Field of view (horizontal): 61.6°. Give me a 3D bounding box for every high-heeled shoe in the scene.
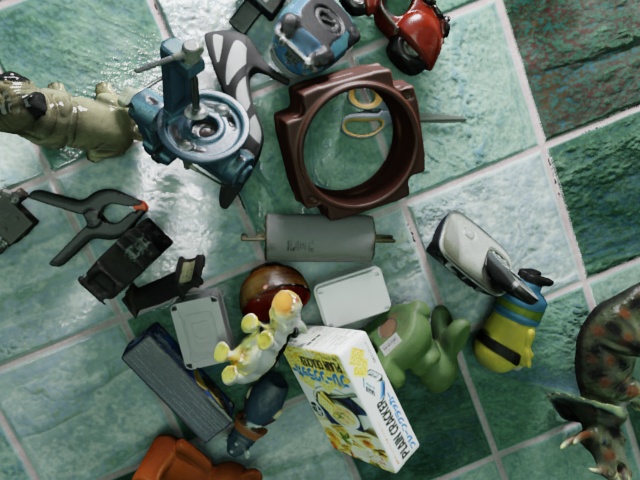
[{"bbox_3d":[-0.145,-0.182,0.802,0.145,0.086,0.248,24,92,-6],"label":"high-heeled shoe"}]

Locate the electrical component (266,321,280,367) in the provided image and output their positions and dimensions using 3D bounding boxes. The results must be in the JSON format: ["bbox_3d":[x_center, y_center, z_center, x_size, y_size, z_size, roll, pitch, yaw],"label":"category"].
[{"bbox_3d":[-0.069,0.165,0.896,0.063,0.021,0.094,-15,100,-3],"label":"electrical component"}]

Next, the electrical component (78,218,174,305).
[{"bbox_3d":[-0.281,0.027,0.796,0.115,0.134,0.058,-42,100,0],"label":"electrical component"}]

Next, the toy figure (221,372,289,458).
[{"bbox_3d":[-0.106,0.296,0.898,0.057,0.064,0.154,20,105,-46],"label":"toy figure"}]

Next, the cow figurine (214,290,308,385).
[{"bbox_3d":[-0.075,0.149,0.815,0.167,0.098,0.068,-45,56,12],"label":"cow figurine"}]

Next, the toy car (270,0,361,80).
[{"bbox_3d":[-0.019,-0.284,0.778,0.109,0.162,0.103,39,139,-14],"label":"toy car"}]

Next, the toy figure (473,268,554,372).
[{"bbox_3d":[0.319,0.134,0.896,0.089,0.082,0.180,17,103,4],"label":"toy figure"}]

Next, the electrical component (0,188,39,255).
[{"bbox_3d":[-0.482,-0.032,0.814,0.102,0.045,0.078,-36,99,2],"label":"electrical component"}]

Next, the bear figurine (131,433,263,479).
[{"bbox_3d":[-0.205,0.404,0.877,0.196,0.132,0.120,32,121,-5],"label":"bear figurine"}]

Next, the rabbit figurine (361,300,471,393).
[{"bbox_3d":[0.169,0.178,0.890,0.170,0.121,0.159,42,87,-28],"label":"rabbit figurine"}]

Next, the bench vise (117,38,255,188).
[{"bbox_3d":[-0.179,-0.176,0.704,0.129,0.240,0.224,-40,76,-24],"label":"bench vise"}]

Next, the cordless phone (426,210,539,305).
[{"bbox_3d":[0.247,0.036,0.819,0.146,0.184,0.088,38,99,-10],"label":"cordless phone"}]

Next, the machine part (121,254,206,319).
[{"bbox_3d":[-0.242,0.071,0.844,0.139,0.084,0.039,-25,129,8],"label":"machine part"}]

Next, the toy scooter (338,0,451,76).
[{"bbox_3d":[0.131,-0.346,0.800,0.135,0.075,0.184,-44,96,2],"label":"toy scooter"}]

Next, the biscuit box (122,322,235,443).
[{"bbox_3d":[-0.227,0.230,0.874,0.063,0.059,0.202,-39,101,3],"label":"biscuit box"}]

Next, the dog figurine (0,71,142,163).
[{"bbox_3d":[-0.339,-0.162,0.731,0.172,0.191,0.121,-2,100,-6],"label":"dog figurine"}]

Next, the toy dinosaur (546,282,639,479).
[{"bbox_3d":[0.501,0.188,0.908,0.192,0.131,0.404,7,93,-7],"label":"toy dinosaur"}]

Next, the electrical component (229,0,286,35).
[{"bbox_3d":[-0.090,-0.362,0.791,0.075,0.048,0.119,42,92,-10],"label":"electrical component"}]

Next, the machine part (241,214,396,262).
[{"bbox_3d":[-0.002,-0.003,0.844,0.243,0.079,0.079,1,100,-6],"label":"machine part"}]

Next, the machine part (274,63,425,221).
[{"bbox_3d":[0.046,-0.142,0.790,0.201,0.087,0.201,-18,118,-10],"label":"machine part"}]
